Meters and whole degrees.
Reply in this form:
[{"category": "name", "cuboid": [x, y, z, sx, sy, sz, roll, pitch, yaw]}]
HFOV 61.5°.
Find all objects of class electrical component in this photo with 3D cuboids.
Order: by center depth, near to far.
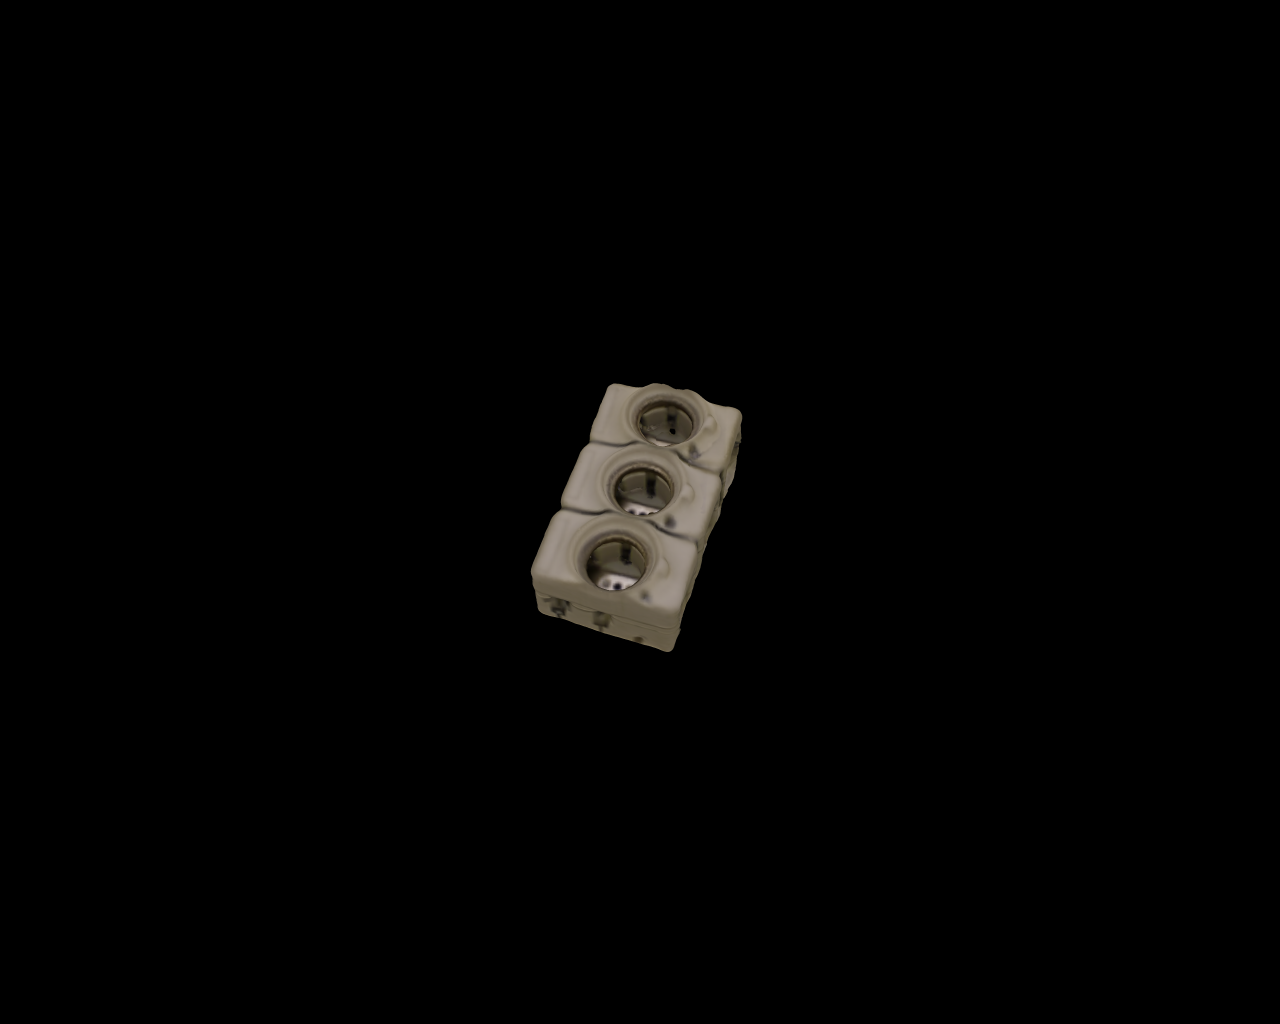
[{"category": "electrical component", "cuboid": [0.001, -0.003, 0.650, 0.089, 0.150, 0.061, 15, -32, 9]}]
